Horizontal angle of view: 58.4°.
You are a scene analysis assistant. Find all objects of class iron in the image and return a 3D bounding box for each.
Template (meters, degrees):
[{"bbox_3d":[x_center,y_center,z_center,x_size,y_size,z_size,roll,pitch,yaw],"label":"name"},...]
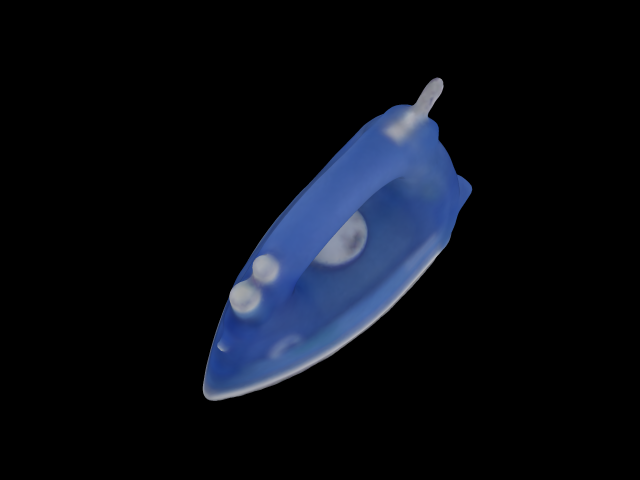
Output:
[{"bbox_3d":[0.004,0.001,0.400,0.118,0.141,0.259,38,70,16],"label":"iron"}]
